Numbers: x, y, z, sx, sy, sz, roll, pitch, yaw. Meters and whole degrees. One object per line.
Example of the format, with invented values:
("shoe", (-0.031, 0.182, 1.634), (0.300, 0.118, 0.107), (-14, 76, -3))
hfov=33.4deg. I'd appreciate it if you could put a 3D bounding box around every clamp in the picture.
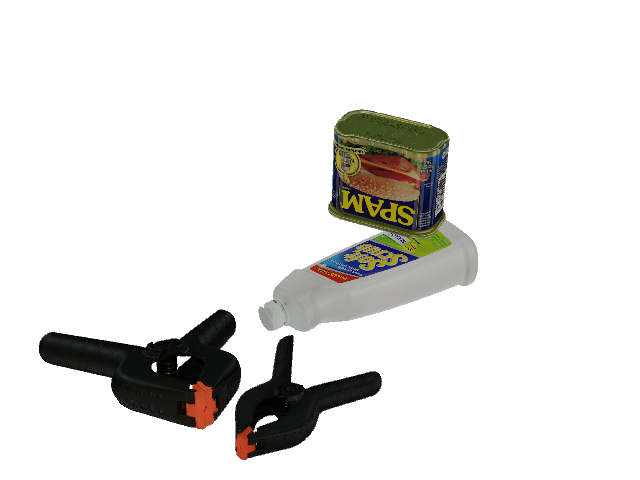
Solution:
("clamp", (-0.109, 0.093, 0.817), (0.164, 0.036, 0.210), (-9, 14, -28))
("clamp", (-0.035, 0.151, 1.050), (0.120, 0.039, 0.171), (21, 33, 37))

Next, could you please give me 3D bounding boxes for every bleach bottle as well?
("bleach bottle", (0.049, 0.047, 1.202), (0.250, 0.068, 0.103), (-22, 38, -25))

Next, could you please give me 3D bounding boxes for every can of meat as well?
("can of meat", (0.059, -0.059, 0.920), (0.102, 0.084, 0.057), (16, 36, 21))
